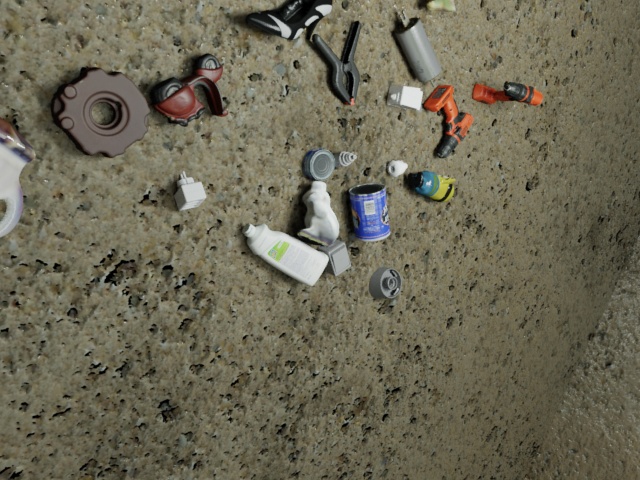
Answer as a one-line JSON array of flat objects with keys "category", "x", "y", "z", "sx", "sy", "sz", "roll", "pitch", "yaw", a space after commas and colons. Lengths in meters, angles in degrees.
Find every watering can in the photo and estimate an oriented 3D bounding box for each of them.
[{"category": "watering can", "x": -0.638, "y": -0.144, "z": 0.843, "sx": 0.342, "sy": 0.104, "sz": 0.227, "roll": 44, "pitch": 73, "yaw": -35}]

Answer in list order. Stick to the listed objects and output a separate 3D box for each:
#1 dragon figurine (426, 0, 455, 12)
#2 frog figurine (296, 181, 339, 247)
[{"category": "dragon figurine", "x": 0.258, "y": -0.796, "z": 1.382, "sx": 0.244, "sy": 0.123, "sz": 0.405, "roll": -48, "pitch": 113, "yaw": -9}, {"category": "frog figurine", "x": 0.004, "y": -0.068, "z": 1.350, "sx": 0.136, "sy": 0.123, "sz": 0.161, "roll": 51, "pitch": 57, "yaw": -69}]
